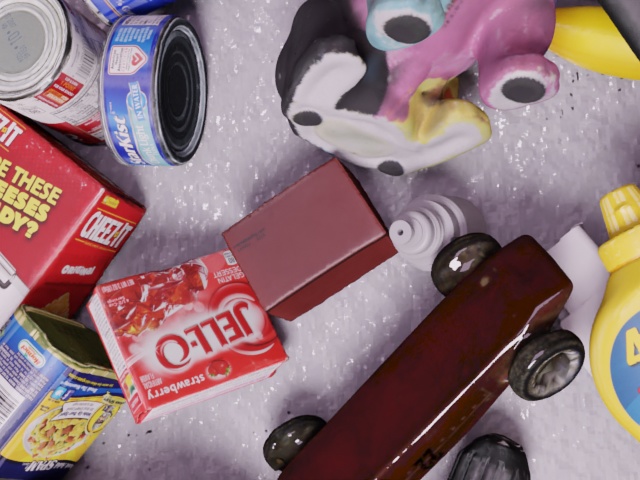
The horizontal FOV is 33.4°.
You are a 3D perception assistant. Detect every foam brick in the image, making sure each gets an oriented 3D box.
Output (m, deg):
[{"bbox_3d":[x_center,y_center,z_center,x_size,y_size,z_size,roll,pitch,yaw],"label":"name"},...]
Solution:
[{"bbox_3d":[-0.004,0.001,0.582,0.078,0.051,0.053,-33,73,8],"label":"foam brick"}]

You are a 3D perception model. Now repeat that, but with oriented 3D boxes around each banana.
[{"bbox_3d":[0.213,-0.116,0.551,0.198,0.037,0.069,-17,63,12],"label":"banana"}]

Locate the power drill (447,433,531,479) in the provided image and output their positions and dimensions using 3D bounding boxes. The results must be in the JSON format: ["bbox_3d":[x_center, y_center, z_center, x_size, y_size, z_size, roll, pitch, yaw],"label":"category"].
[{"bbox_3d":[0.117,0.203,0.500,0.188,0.057,0.184,18,83,31],"label":"power drill"}]

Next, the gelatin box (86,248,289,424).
[{"bbox_3d":[-0.071,0.050,0.579,0.089,0.030,0.073,-16,71,-31],"label":"gelatin box"}]

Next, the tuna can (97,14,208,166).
[{"bbox_3d":[-0.092,-0.084,0.603,0.034,0.086,0.086,3,82,13],"label":"tuna can"}]

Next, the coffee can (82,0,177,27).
[{"bbox_3d":[-0.077,-0.195,0.607,0.140,0.102,0.103,-22,76,11],"label":"coffee can"}]

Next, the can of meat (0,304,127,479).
[{"bbox_3d":[-0.154,0.088,0.584,0.057,0.102,0.084,40,91,22],"label":"can of meat"}]

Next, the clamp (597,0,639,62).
[{"bbox_3d":[0.216,-0.060,0.512,0.165,0.036,0.210,-7,95,17],"label":"clamp"}]

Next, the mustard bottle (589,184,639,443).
[{"bbox_3d":[0.176,0.062,0.473,0.096,0.058,0.192,-28,76,17],"label":"mustard bottle"}]

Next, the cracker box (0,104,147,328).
[{"bbox_3d":[-0.231,0.017,0.633,0.164,0.072,0.214,36,91,17],"label":"cracker box"}]

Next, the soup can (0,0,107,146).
[{"bbox_3d":[-0.149,-0.098,0.612,0.068,0.102,0.068,-2,81,15],"label":"soup can"}]
